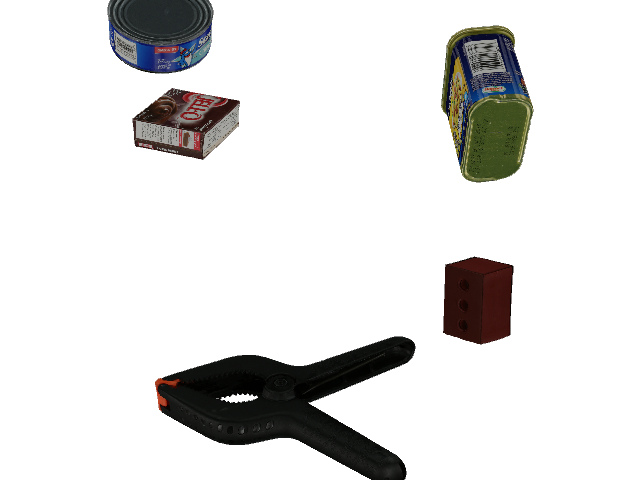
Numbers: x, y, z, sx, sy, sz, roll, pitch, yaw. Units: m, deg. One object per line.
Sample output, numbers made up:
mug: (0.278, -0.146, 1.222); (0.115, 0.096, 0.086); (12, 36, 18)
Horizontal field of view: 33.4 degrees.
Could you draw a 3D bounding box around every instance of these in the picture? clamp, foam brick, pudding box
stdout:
clamp: (-0.023, 0.121, 0.844); (0.210, 0.036, 0.164); (5, 30, 13)
foam brick: (0.163, 0.062, 1.107); (0.051, 0.078, 0.053); (-14, 20, -42)
pudding box: (-0.155, -0.137, 1.244); (0.090, 0.039, 0.113); (11, 31, 14)

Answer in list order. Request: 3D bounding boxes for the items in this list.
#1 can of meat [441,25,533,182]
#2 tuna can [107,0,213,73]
can of meat: (0.137, -0.111, 0.882); (0.057, 0.084, 0.102); (-5, -39, -3)
tuna can: (-0.132, -0.176, 0.880); (0.086, 0.086, 0.034); (0, -42, -8)
